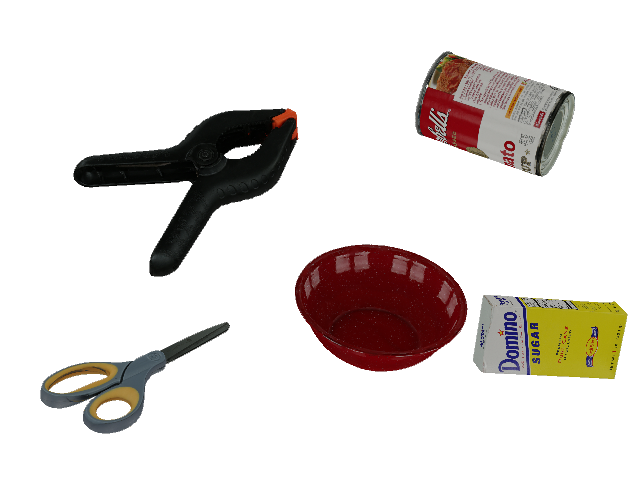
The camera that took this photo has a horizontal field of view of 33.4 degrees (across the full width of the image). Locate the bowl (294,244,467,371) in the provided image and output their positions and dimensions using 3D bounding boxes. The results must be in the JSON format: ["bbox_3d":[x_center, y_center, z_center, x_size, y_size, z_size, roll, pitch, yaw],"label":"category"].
[{"bbox_3d":[0.054,0.073,1.008,0.162,0.055,0.162,4,37,-3],"label":"bowl"}]

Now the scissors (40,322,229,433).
[{"bbox_3d":[-0.145,0.120,0.943,0.201,0.016,0.096,-12,36,-33],"label":"scissors"}]

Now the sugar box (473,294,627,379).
[{"bbox_3d":[0.285,0.121,1.331,0.176,0.093,0.048,2,18,-10],"label":"sugar box"}]

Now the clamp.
[{"bbox_3d":[-0.096,-0.055,0.800,0.171,0.120,0.039,-38,-22,-28],"label":"clamp"}]

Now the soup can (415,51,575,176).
[{"bbox_3d":[0.132,-0.096,0.808,0.102,0.068,0.068,23,9,22],"label":"soup can"}]
